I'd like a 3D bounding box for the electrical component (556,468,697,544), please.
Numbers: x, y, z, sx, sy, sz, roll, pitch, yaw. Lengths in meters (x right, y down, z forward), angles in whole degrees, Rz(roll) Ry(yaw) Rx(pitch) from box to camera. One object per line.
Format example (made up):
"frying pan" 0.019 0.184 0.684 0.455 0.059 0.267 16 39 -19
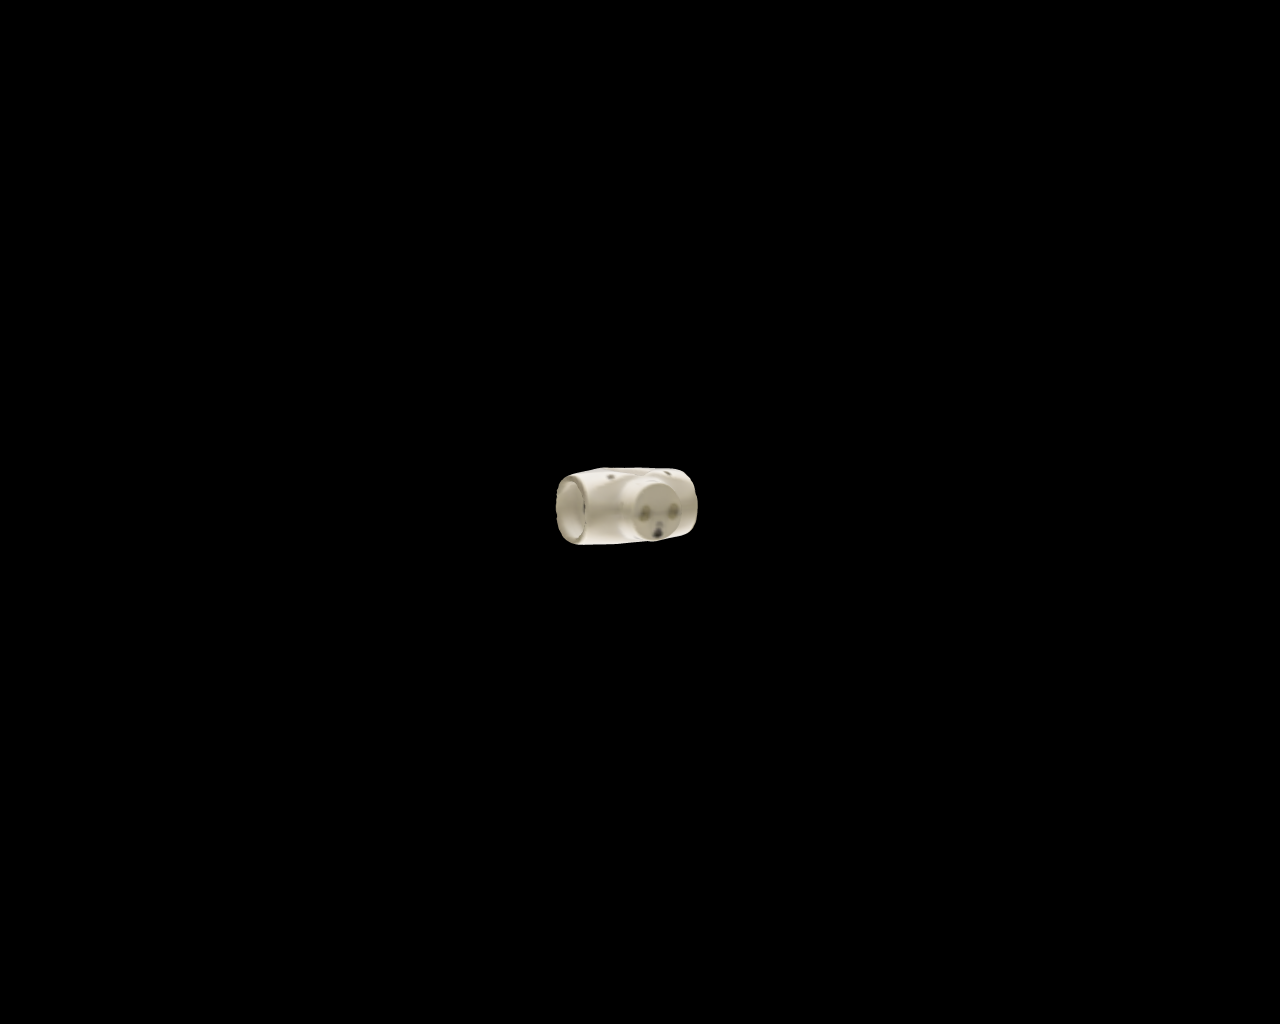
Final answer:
"electrical component" 0.001 -0.003 0.650 0.077 0.043 0.079 -4 8 -29
